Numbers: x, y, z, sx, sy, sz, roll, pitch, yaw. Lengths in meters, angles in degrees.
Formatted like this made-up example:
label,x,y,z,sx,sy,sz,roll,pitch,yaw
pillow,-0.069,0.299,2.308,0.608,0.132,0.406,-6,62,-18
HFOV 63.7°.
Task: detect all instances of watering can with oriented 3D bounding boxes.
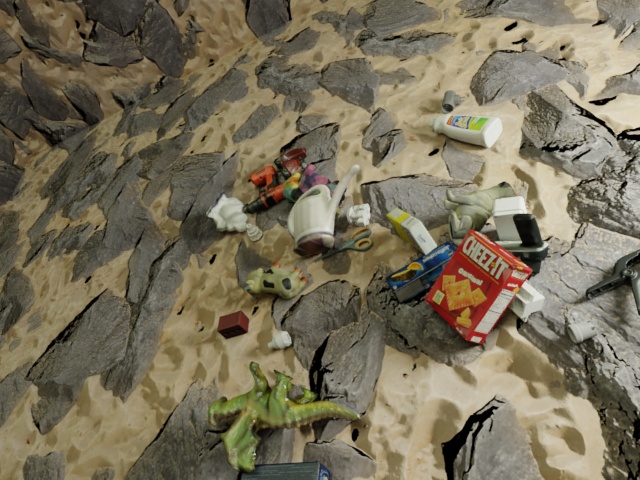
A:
label,x,y,z,sx,sy,sz,roll,pitch,yaw
watering can,0.005,-0.080,1.597,0.343,0.103,0.229,-31,52,43

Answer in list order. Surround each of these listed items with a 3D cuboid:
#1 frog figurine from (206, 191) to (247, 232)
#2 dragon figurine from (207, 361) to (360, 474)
label,x,y,z,sx,sy,sz,roll,pitch,yaw
frog figurine,-0.324,-0.085,1.908,0.160,0.120,0.140,33,58,10
dragon figurine,-0.122,0.438,1.227,0.411,0.120,0.247,10,56,41
